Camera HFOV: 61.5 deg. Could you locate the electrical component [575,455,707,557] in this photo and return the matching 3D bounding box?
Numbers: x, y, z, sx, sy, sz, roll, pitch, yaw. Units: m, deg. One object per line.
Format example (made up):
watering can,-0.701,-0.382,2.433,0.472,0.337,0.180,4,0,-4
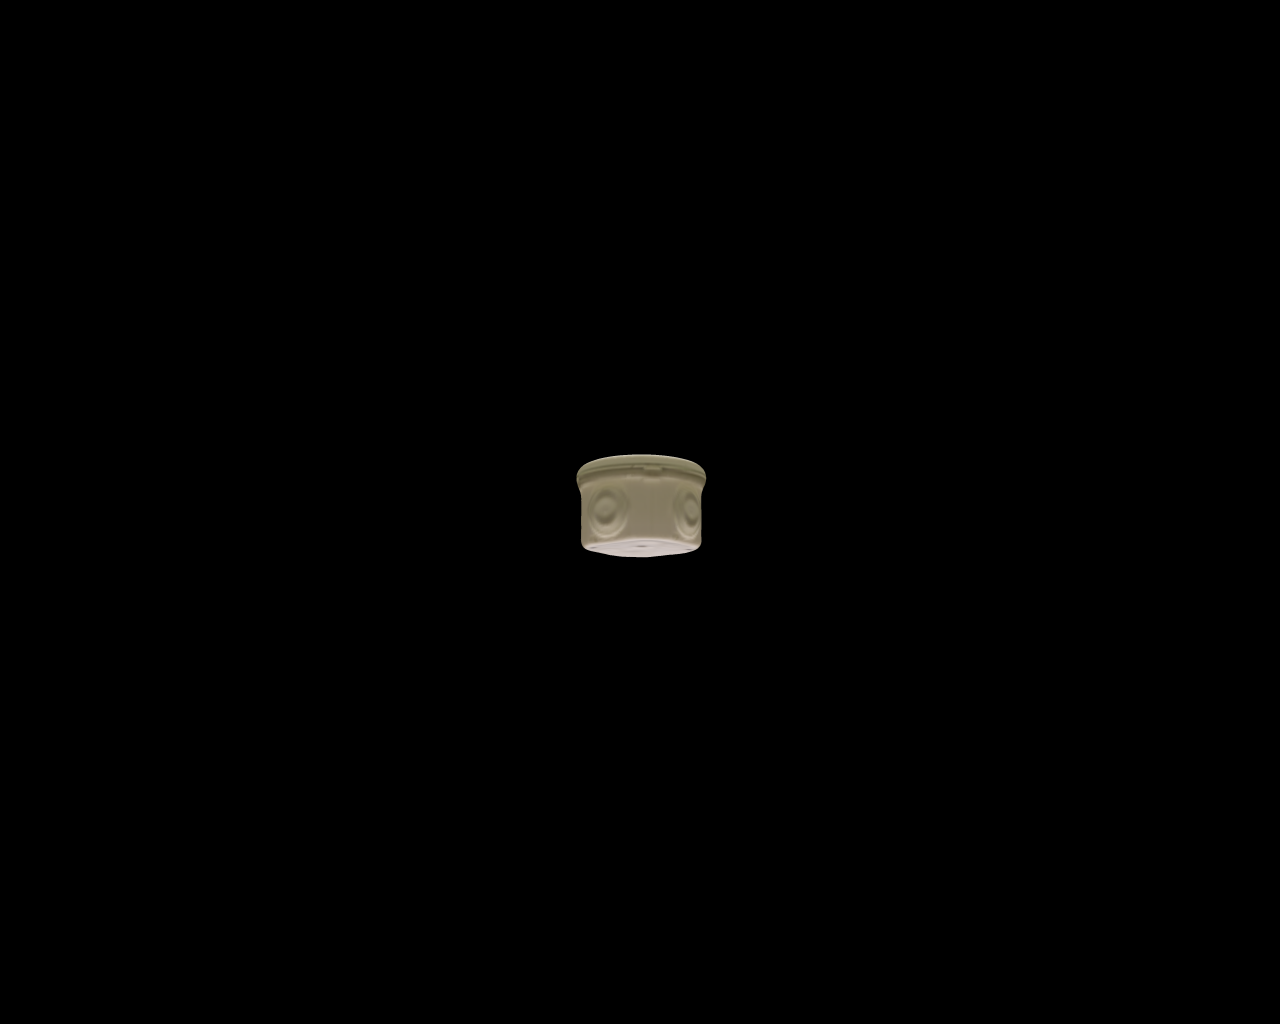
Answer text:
electrical component,0.001,-0.003,0.650,0.080,0.051,0.080,0,-11,0
